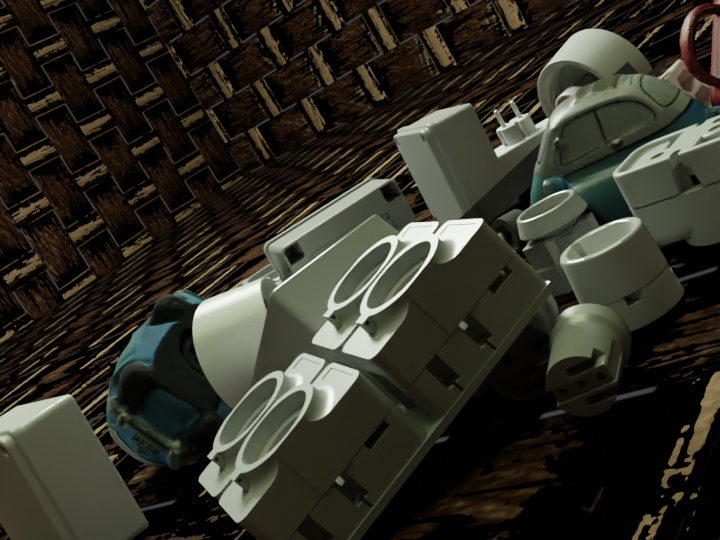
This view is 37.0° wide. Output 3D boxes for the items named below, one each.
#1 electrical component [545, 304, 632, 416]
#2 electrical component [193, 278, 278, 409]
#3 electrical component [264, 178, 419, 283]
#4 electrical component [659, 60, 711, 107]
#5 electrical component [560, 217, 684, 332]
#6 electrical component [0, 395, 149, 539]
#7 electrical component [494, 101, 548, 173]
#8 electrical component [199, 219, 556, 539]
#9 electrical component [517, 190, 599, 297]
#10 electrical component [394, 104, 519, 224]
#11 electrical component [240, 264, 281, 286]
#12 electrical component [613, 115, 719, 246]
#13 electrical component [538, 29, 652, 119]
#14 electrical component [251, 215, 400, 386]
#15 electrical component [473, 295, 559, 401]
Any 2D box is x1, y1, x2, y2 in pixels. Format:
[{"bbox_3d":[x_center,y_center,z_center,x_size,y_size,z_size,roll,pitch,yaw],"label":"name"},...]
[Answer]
[{"bbox_3d":[0.111,0.044,0.525,0.040,0.040,0.046,-25,17,28],"label":"electrical component"},{"bbox_3d":[-0.074,0.057,0.803,0.064,0.099,0.099,-27,11,9],"label":"electrical component"},{"bbox_3d":[0.000,0.000,0.836,0.109,0.108,0.056,-33,14,-15],"label":"electrical component"},{"bbox_3d":[0.233,-0.105,0.811,0.076,0.066,0.047,-47,-2,40],"label":"electrical component"},{"bbox_3d":[0.144,0.003,0.598,0.055,0.047,0.055,-29,11,6],"label":"electrical component"},{"bbox_3d":[-0.212,0.147,0.737,0.056,0.108,0.109,-35,11,-37],"label":"electrical component"},{"bbox_3d":[0.163,-0.134,1.091,0.083,0.075,0.047,-31,11,-3],"label":"electrical component"},{"bbox_3d":[0.001,0.058,0.559,0.186,0.060,0.105,-50,15,-12],"label":"electrical component"},{"bbox_3d":[0.133,-0.018,0.700,0.066,0.055,0.048,-20,15,43],"label":"electrical component"},{"bbox_3d":[0.091,-0.099,1.039,0.056,0.108,0.109,-30,10,-10],"label":"electrical component"},{"bbox_3d":[-0.045,0.018,1.003,0.186,0.060,0.105,-25,12,27],"label":"electrical component"},{"bbox_3d":[0.210,-0.054,0.644,0.095,0.059,0.054,-20,15,44],"label":"electrical component"},{"bbox_3d":[0.218,-0.164,1.012,0.060,0.108,0.108,-43,15,-26],"label":"electrical component"},{"bbox_3d":[-0.013,0.035,0.719,0.109,0.056,0.108,-38,-22,-36],"label":"electrical component"},{"bbox_3d":[0.075,0.046,0.601,0.079,0.043,0.077,-28,11,15],"label":"electrical component"}]
